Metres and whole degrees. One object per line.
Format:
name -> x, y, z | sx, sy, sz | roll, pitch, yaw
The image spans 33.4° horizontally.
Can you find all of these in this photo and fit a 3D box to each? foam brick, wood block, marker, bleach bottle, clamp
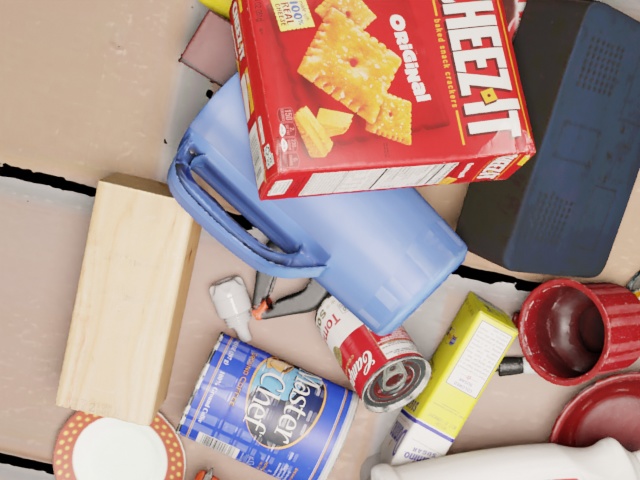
foam brick -> -0.085, -0.165, 0.946 | 0.053, 0.078, 0.051 | 31, 95, -2
wood block -> -0.170, 0.051, 0.975 | 0.090, 0.091, 0.206 | 13, 98, 0
marker -> 0.222, 0.116, 1.000 | 0.121, 0.020, 0.020 | -3, 98, 3
bleach bottle -> 0.175, 0.216, 0.921 | 0.250, 0.068, 0.102 | -12, 106, -10
clamp -> -0.006, 0.001, 0.987 | 0.171, 0.039, 0.120 | -37, 82, 6

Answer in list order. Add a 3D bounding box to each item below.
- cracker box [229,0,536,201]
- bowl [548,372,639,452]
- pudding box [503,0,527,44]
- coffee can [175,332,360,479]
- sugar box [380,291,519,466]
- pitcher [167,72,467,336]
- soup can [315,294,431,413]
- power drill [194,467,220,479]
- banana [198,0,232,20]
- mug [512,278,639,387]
cracker box -> 0.047, -0.125, 0.837 | 0.213, 0.072, 0.164 | -6, 76, -16
bowl -> 0.287, 0.194, 0.990 | 0.162, 0.055, 0.162 | 0, 98, 3
pudding box -> 0.175, -0.210, 0.925 | 0.089, 0.039, 0.113 | -6, 98, -34
coffee can -> -0.048, 0.159, 0.978 | 0.140, 0.103, 0.103 | 24, 99, -1
sugar box -> 0.114, 0.139, 0.972 | 0.048, 0.093, 0.176 | 31, 98, -2
pitcher -> -0.002, -0.031, 0.899 | 0.243, 0.145, 0.149 | 45, 97, 6
soup can -> 0.046, 0.095, 0.956 | 0.068, 0.102, 0.068 | -18, 137, -18
power drill -> -0.042, 0.298, 1.001 | 0.188, 0.057, 0.184 | 17, 129, 7
banana -> -0.034, -0.210, 0.933 | 0.198, 0.037, 0.069 | 7, 123, 19
mug -> 0.228, 0.079, 0.954 | 0.117, 0.081, 0.093 | 4, 93, 46
